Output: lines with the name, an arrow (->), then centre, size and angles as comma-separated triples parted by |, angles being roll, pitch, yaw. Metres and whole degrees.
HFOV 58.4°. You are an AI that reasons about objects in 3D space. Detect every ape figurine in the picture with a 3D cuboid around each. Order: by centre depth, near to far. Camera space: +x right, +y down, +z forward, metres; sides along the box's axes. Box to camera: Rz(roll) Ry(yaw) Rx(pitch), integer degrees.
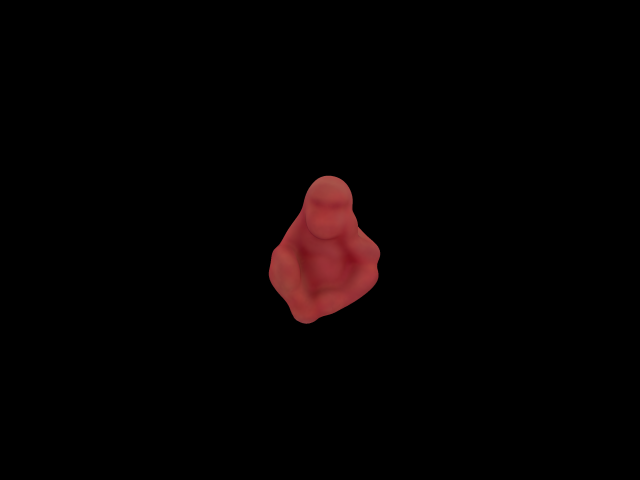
ape figurine -> 0.004, 0.001, 0.400 | 0.078, 0.092, 0.076 | 0, 17, 0
